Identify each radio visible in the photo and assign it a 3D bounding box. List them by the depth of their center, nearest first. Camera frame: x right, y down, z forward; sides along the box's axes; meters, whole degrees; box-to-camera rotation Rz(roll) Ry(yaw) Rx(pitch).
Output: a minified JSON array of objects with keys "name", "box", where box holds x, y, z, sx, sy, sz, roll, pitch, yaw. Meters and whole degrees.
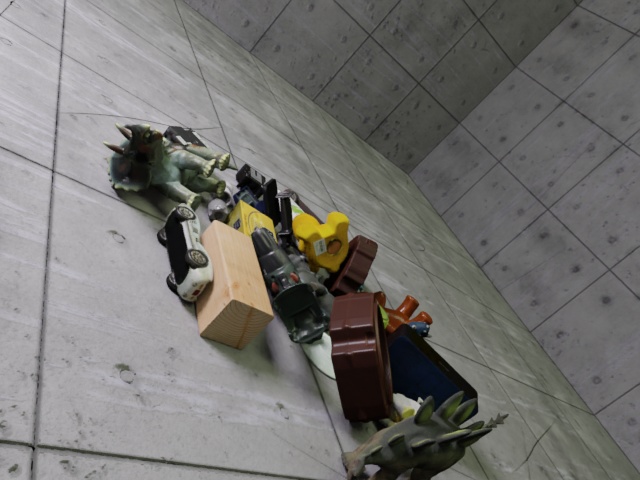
[{"name":"radio","box":[0.216,0.305,1.152,0.229,0.131,0.073,45,18,2]}]

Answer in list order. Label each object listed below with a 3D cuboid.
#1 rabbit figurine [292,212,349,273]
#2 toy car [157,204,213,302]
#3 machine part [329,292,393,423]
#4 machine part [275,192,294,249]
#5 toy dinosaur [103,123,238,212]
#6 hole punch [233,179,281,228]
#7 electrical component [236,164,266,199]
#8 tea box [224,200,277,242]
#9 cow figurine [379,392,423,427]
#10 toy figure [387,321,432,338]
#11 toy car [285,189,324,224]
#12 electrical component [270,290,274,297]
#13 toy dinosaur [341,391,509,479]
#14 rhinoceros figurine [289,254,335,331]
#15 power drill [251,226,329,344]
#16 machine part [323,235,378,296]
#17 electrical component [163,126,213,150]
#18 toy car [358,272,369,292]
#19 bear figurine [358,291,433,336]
[{"name":"rabbit figurine","box":[-0.003,-0.004,1.271,0.173,0.122,0.162,36,-27,51]},{"name":"toy car","box":[-0.232,0.017,0.925,0.056,0.073,0.202,23,28,-40]},{"name":"machine part","box":[0.080,0.212,0.990,0.201,0.087,0.201,-71,149,-70]},{"name":"machine part","box":[-0.083,-0.050,1.324,0.084,0.039,0.138,-20,108,-72]},{"name":"toy dinosaur","box":[-0.295,-0.151,1.093,0.192,0.131,0.405,24,7,0]},{"name":"hole punch","box":[-0.150,-0.081,1.310,0.142,0.092,0.115,-70,151,-73]},{"name":"electrical component","box":[-0.186,-0.164,1.449,0.074,0.048,0.119,37,22,-24]},{"name":"tea box","box":[-0.147,0.000,1.147,0.098,0.068,0.170,32,21,-31]},{"name":"cow figurine","box":[0.173,0.348,1.077,0.167,0.068,0.098,29,3,-42]},{"name":"toy figure","box":[0.184,0.229,1.213,0.064,0.154,0.058,20,33,-49]},{"name":"toy car","box":[-0.034,-0.068,1.551,0.202,0.053,0.089,45,-1,-1]},{"name":"electrical component","box":[-0.072,0.093,1.115,0.063,0.021,0.094,-2,56,-15]},{"name":"toy dinosaur","box":[0.192,0.347,0.916,0.471,0.198,0.105,15,37,-53]},{"name":"rhinoceros figurine","box":[-0.014,0.111,1.181,0.190,0.073,0.112,47,20,6]},{"name":"power drill","box":[-0.061,0.092,0.986,0.231,0.086,0.207,64,-12,-15]},{"name":"machine part","box":[0.070,0.071,1.280,0.056,0.179,0.179,30,21,-8]},{"name":"electrical component","box":[-0.314,-0.211,1.266,0.115,0.058,0.134,45,19,6]},{"name":"toy car","box":[0.081,0.065,1.433,0.109,0.103,0.162,33,20,-28]},{"name":"bear figurine","box":[0.165,0.173,1.345,0.195,0.132,0.120,41,8,-27]}]
